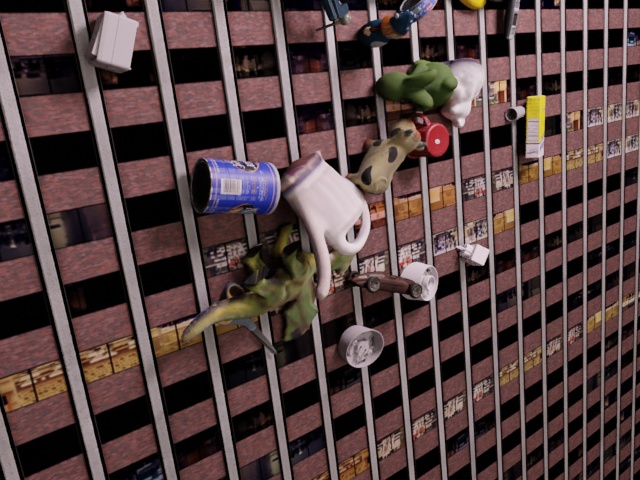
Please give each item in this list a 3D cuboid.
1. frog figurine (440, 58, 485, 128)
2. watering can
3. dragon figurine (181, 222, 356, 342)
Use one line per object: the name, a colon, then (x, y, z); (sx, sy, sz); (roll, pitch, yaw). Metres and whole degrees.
frog figurine: (0.349, -0.363, 1.277); (0.138, 0.122, 0.159); (-8, 91, -53)
watering can: (0.003, -0.051, 1.016); (0.223, 0.102, 0.355); (47, 34, -9)
dragon figurine: (-0.076, 0.122, 1.072); (0.415, 0.123, 0.238); (-42, 126, -21)
